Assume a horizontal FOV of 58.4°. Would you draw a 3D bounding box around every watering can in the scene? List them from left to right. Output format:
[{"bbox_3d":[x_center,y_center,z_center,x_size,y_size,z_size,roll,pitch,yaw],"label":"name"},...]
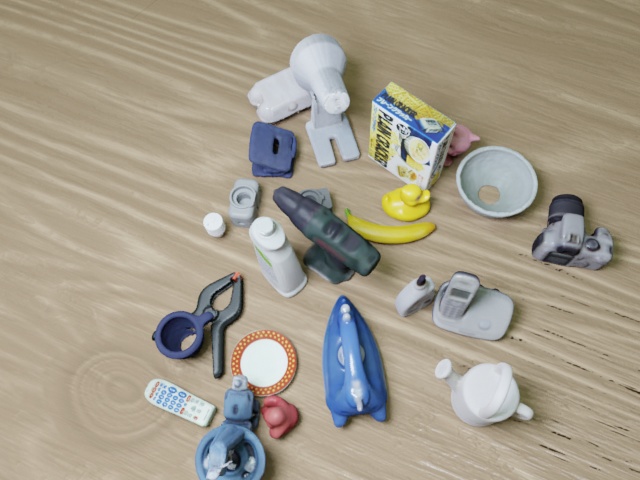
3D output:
[{"bbox_3d":[0.287,0.267,1.002,0.172,0.194,0.101,4,68,4],"label":"watering can"}]

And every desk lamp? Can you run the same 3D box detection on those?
[{"bbox_3d":[0.018,-0.300,1.231,0.118,0.213,0.203,-17,68,-4],"label":"desk lamp"}]

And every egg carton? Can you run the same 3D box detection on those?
[{"bbox_3d":[-0.085,-0.333,1.326,0.150,0.069,0.107,-28,70,-9],"label":"egg carton"}]

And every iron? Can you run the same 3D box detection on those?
[{"bbox_3d":[0.056,0.207,1.063,0.118,0.141,0.258,-8,68,-1],"label":"iron"}]

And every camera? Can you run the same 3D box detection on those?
[{"bbox_3d":[0.517,-0.023,1.161,0.143,0.101,0.137,11,69,7],"label":"camera"}]

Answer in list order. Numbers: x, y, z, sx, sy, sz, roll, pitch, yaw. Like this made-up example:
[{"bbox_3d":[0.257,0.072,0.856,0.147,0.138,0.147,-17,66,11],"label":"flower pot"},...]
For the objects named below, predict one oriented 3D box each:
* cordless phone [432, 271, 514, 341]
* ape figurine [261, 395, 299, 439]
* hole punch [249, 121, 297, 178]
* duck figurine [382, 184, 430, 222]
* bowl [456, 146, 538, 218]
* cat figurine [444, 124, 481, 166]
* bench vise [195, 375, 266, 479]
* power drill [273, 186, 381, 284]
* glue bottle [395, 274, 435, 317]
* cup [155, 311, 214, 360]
[{"bbox_3d":[0.293,0.116,1.068,0.147,0.185,0.094,11,69,7],"label":"cordless phone"},{"bbox_3d":[-0.079,0.323,1.048,0.076,0.092,0.078,5,68,4],"label":"ape figurine"},{"bbox_3d":[-0.103,-0.200,1.261,0.101,0.091,0.108,3,68,3],"label":"hole punch"},{"bbox_3d":[0.184,-0.088,1.208,0.104,0.086,0.077,2,68,3],"label":"duck figurine"},{"bbox_3d":[0.369,-0.112,1.217,0.167,0.075,0.167,-1,68,2],"label":"bowl"},{"bbox_3d":[0.277,-0.224,1.242,0.127,0.118,0.067,36,74,15],"label":"cat figurine"},{"bbox_3d":[-0.163,0.338,0.976,0.121,0.220,0.207,-14,68,-3],"label":"bench vise"},{"bbox_3d":[0.010,0.004,1.111,0.229,0.208,0.076,32,73,14],"label":"power drill"},{"bbox_3d":[0.186,0.097,1.086,0.078,0.173,0.037,-25,69,-8],"label":"glue bottle"},{"bbox_3d":[-0.251,0.184,1.109,0.118,0.095,0.091,-34,71,-11],"label":"cup"}]
